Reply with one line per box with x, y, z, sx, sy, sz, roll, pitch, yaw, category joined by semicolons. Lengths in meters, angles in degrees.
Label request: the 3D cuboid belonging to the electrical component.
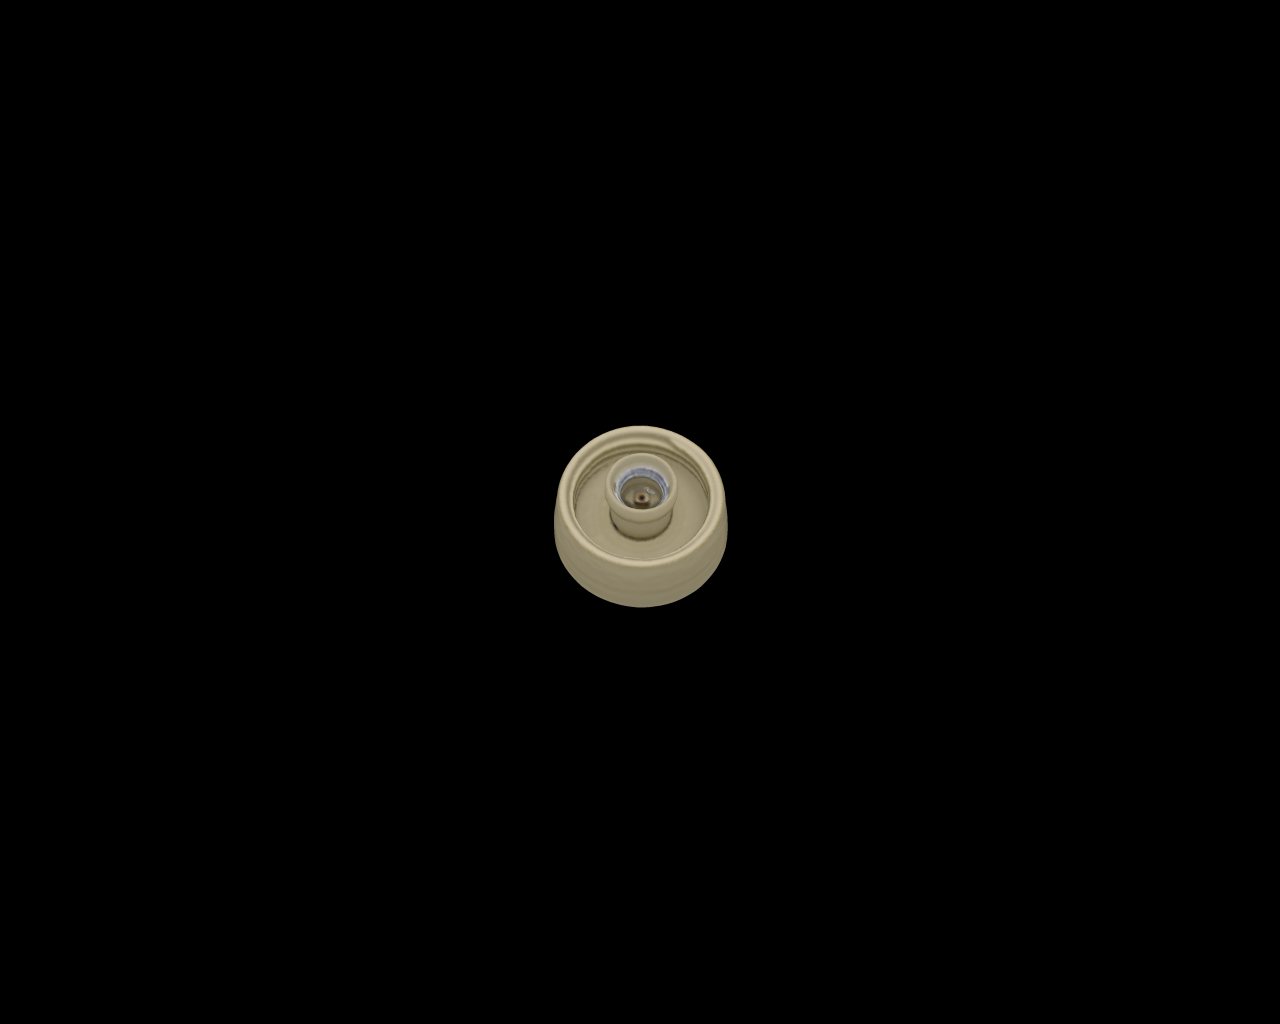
0.001;-0.003;0.650;0.108;0.108;0.060;0;-30;0;electrical component
